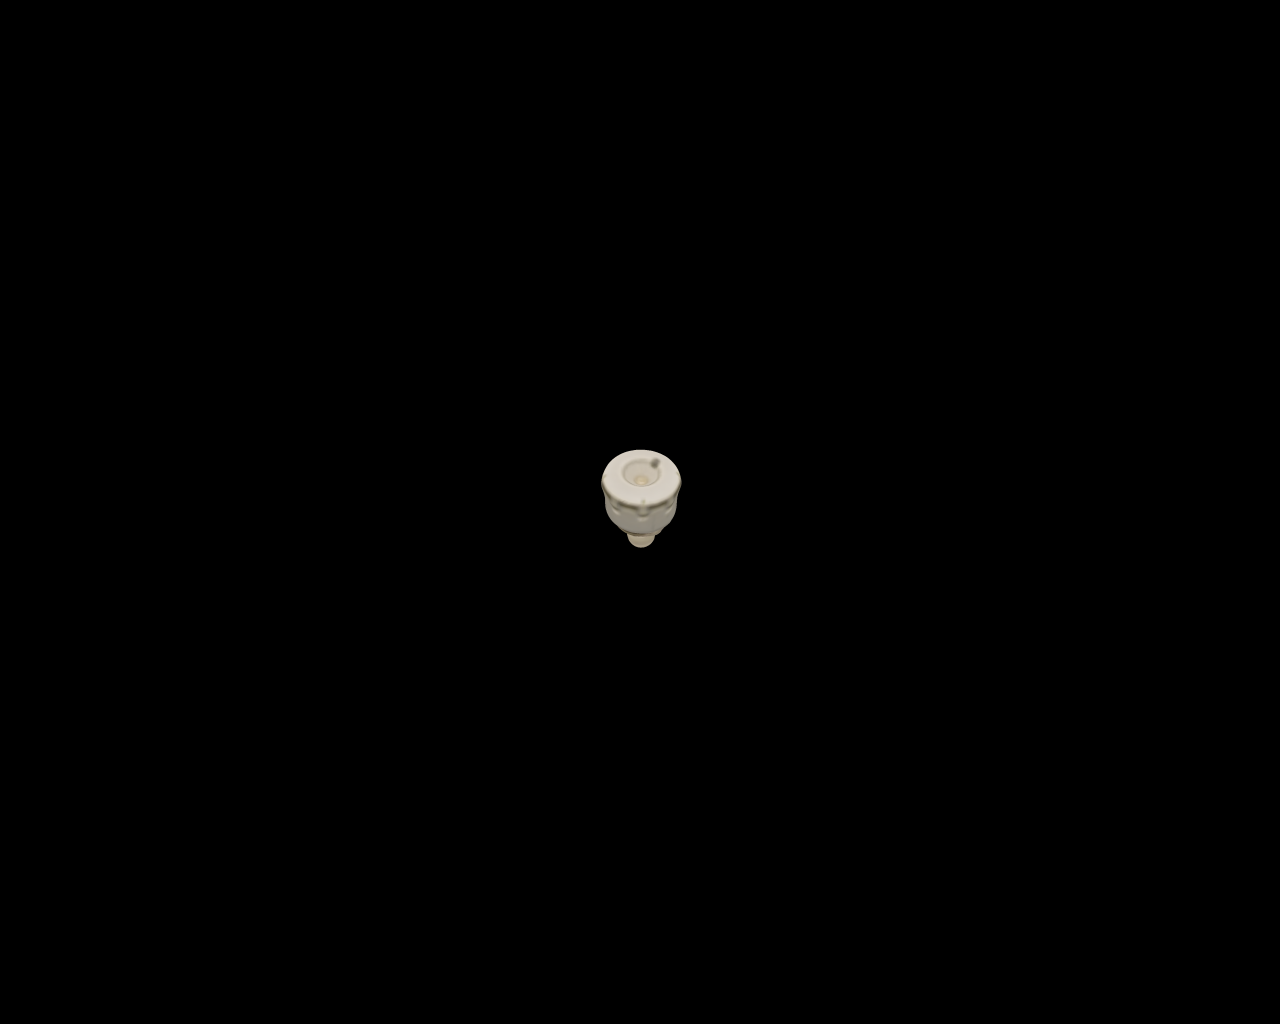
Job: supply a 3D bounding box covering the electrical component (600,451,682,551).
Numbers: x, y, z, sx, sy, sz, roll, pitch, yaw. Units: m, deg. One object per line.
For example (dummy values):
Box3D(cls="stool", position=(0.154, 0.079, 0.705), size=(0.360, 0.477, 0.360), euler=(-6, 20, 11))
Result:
Box3D(cls="electrical component", position=(0.001, -0.003, 0.650), size=(0.048, 0.048, 0.062), euler=(0, -43, 0))
